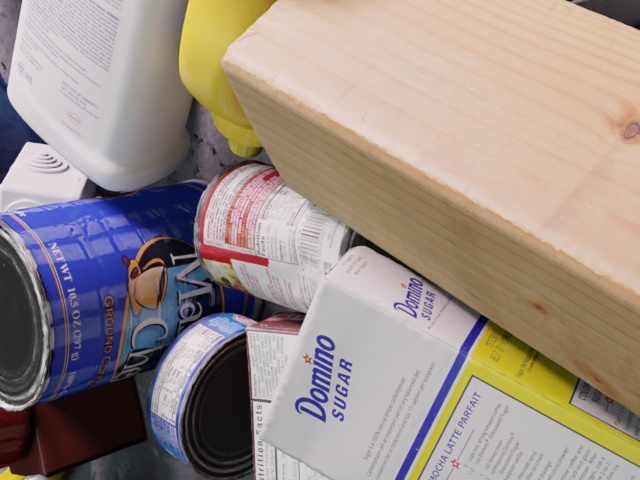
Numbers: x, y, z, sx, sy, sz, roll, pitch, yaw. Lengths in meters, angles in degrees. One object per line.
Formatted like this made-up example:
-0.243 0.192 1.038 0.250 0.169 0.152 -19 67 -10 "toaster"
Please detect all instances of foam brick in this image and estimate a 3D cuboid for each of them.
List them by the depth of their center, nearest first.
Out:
-0.164 0.119 0.701 0.053 0.078 0.051 -10 93 46 "foam brick"

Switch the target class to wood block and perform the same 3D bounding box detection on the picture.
0.071 -0.030 0.396 0.206 0.090 0.090 34 164 35 "wood block"

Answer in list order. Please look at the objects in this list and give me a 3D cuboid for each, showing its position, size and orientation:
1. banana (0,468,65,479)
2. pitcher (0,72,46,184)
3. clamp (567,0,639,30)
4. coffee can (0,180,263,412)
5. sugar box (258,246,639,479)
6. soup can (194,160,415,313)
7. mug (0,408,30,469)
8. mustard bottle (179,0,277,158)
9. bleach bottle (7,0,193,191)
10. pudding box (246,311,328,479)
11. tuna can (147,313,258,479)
-0.217 0.162 0.798 0.198 0.037 0.070 -59 41 34 "banana"
-0.308 -0.074 0.768 0.243 0.149 0.145 30 158 41 "pitcher"
0.124 -0.140 0.376 0.172 0.039 0.120 -36 72 44 "clamp"
-0.115 0.026 0.585 0.103 0.140 0.103 13 108 43 "coffee can"
0.069 0.083 0.438 0.176 0.048 0.093 30 121 13 "sugar box"
-0.003 0.001 0.518 0.102 0.068 0.068 13 109 43 "soup can"
-0.232 0.094 0.651 0.093 0.081 0.117 3 96 46 "mug"
-0.020 -0.108 0.483 0.058 0.096 0.192 37 142 16 "mustard bottle"
-0.082 -0.146 0.492 0.103 0.067 0.251 40 133 16 "bleach bottle"
0.020 0.085 0.516 0.114 0.039 0.090 3 101 31 "pudding box"
-0.049 0.083 0.571 0.034 0.085 0.086 21 114 43 "tuna can"
